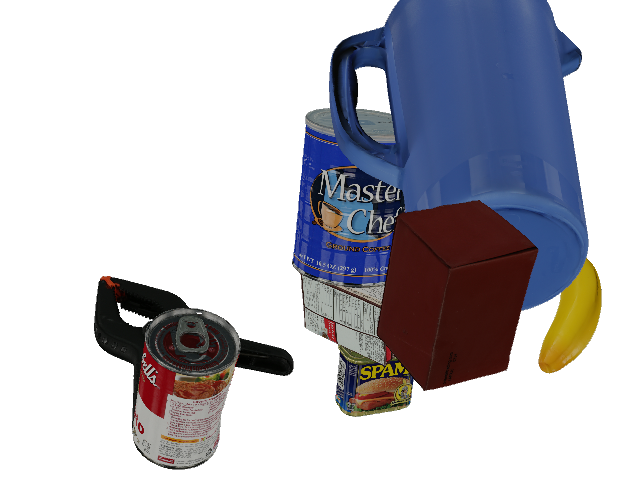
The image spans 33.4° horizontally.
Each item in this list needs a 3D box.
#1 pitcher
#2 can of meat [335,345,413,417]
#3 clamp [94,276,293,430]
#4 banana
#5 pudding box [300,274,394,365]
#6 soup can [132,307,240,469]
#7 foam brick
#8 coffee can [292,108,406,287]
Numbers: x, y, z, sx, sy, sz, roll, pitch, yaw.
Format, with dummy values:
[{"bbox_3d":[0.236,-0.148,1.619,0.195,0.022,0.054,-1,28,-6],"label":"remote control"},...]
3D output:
[{"bbox_3d":[0.100,-0.071,0.733,0.149,0.243,0.144,-32,-54,28],"label":"pitcher"},{"bbox_3d":[0.071,0.171,1.358,0.102,0.084,0.057,-5,26,-21],"label":"can of meat"},{"bbox_3d":[-0.137,0.093,0.993,0.164,0.036,0.210,-17,40,-30],"label":"clamp"},{"bbox_3d":[0.231,0.056,1.002,0.070,0.037,0.197,-26,24,18],"label":"banana"},{"bbox_3d":[0.034,0.075,1.162,0.114,0.090,0.039,21,46,26],"label":"pudding box"},{"bbox_3d":[-0.099,0.109,0.781,0.068,0.102,0.068,9,36,-7],"label":"soup can"},{"bbox_3d":[0.066,0.027,0.535,0.052,0.078,0.051,-10,37,-25],"label":"foam brick"},{"bbox_3d":[0.031,-0.041,0.967,0.103,0.140,0.103,5,19,-2],"label":"coffee can"}]
